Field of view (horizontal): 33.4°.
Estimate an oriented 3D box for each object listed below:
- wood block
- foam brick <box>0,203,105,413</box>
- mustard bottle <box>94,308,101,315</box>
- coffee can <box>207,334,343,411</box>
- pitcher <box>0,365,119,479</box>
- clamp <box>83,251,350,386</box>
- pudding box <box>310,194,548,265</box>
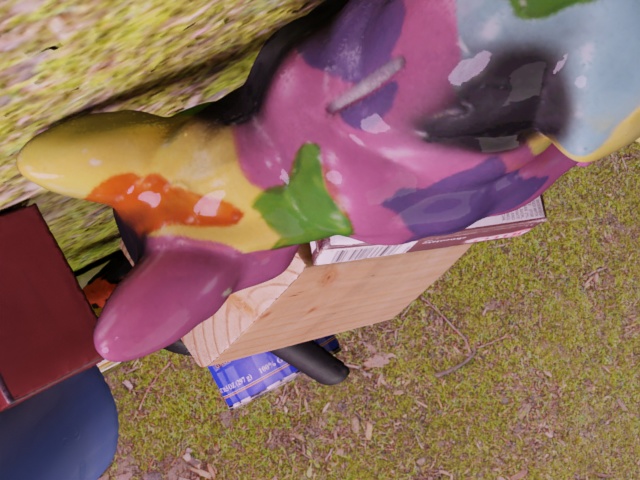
[{"bbox_3d":[-0.004,0.001,0.637,0.090,0.091,0.205,-46,161,27],"label":"wood block"},{"bbox_3d":[-0.137,0.032,0.479,0.051,0.078,0.053,-28,179,-27],"label":"foam brick"},{"bbox_3d":[-0.211,0.094,0.651,0.191,0.096,0.058,-29,176,4],"label":"mustard bottle"},{"bbox_3d":[-0.060,0.049,0.844,0.103,0.140,0.103,-29,177,-2],"label":"coffee can"},{"bbox_3d":[-0.205,0.147,0.498,0.145,0.149,0.242,-39,-171,34],"label":"pitcher"},{"bbox_3d":[-0.066,0.020,0.741,0.209,0.164,0.036,6,163,-41],"label":"clamp"},{"bbox_3d":[0.046,-0.041,0.517,0.113,0.090,0.039,-8,170,-11],"label":"pudding box"}]
